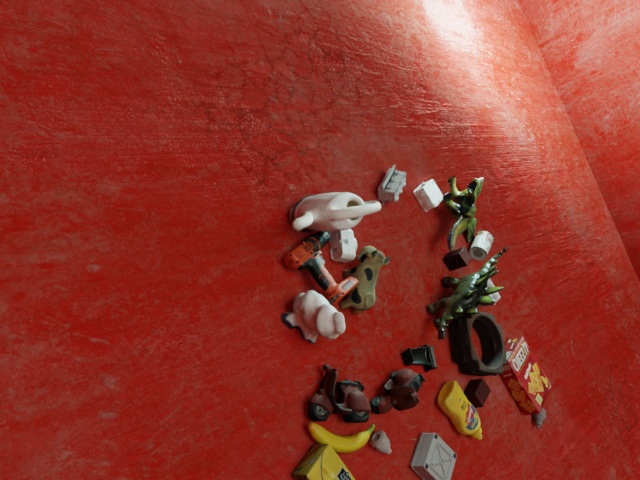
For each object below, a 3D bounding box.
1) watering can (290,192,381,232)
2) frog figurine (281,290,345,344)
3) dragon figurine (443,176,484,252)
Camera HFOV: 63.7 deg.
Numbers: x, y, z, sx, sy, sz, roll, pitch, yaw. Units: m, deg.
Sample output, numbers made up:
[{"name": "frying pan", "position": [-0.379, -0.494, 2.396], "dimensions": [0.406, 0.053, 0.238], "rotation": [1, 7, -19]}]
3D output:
[{"name": "watering can", "position": [0.004, -0.068, 1.360], "dimensions": [0.350, 0.224, 0.103], "rotation": [-13, 98, -43]}, {"name": "frog figurine", "position": [0.004, 0.185, 1.278], "dimensions": [0.125, 0.157, 0.137], "rotation": [-37, 97, -46]}, {"name": "dragon figurine", "position": [0.538, -0.081, 1.889], "dimensions": [0.238, 0.122, 0.418], "rotation": [49, 52, -43]}]
